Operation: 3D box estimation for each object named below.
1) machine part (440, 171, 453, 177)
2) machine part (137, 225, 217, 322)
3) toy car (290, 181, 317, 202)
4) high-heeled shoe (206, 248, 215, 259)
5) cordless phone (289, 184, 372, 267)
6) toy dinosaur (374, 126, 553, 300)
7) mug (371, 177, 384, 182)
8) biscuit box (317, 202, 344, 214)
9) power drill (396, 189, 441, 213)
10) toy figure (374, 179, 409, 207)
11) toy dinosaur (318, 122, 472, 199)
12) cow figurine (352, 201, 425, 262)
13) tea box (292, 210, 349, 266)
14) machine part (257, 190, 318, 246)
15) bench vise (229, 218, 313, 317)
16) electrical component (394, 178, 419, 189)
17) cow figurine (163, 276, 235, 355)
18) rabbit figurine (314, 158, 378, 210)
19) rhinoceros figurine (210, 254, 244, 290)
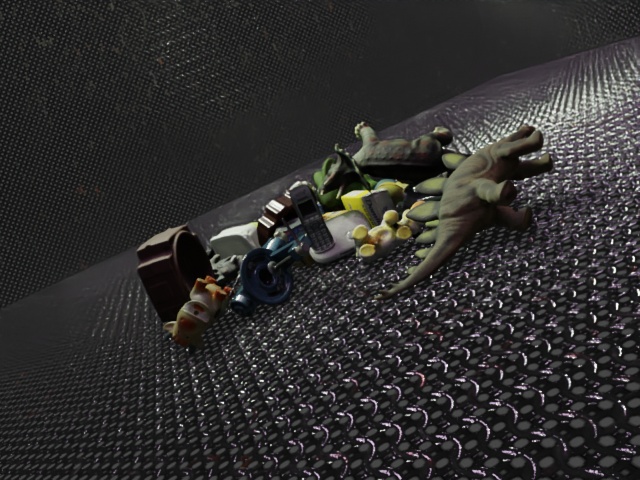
[{"bbox_3d":[0.325,-0.171,1.357,0.079,0.079,0.243,-25,12,-3],"label":"machine part"},{"bbox_3d":[-0.313,0.078,1.211,0.087,0.200,0.201,-19,13,9],"label":"machine part"},{"bbox_3d":[-0.072,-0.060,1.410,0.056,0.201,0.073,27,8,37],"label":"toy car"},{"bbox_3d":[-0.233,0.038,1.585,0.249,0.086,0.145,-10,-25,-21],"label":"high-heeled shoe"},{"bbox_3d":[0.023,-0.048,1.169,0.147,0.184,0.089,-24,9,-1],"label":"cordless phone"},{"bbox_3d":[0.259,-0.064,0.925,0.199,0.105,0.471,0,40,48],"label":"toy dinosaur"},{"bbox_3d":[0.139,-0.147,1.553,0.081,0.109,0.107,-75,9,-67],"label":"mug"},{"bbox_3d":[0.072,-0.117,1.609,0.203,0.062,0.059,-32,17,-31],"label":"biscuit box"},{"bbox_3d":[0.264,-0.078,1.094,0.207,0.086,0.232,-21,22,32],"label":"power drill"},{"bbox_3d":[0.173,-0.110,1.362,0.089,0.082,0.180,-4,17,0],"label":"toy figure"},{"bbox_3d":[0.188,-0.176,1.193,0.405,0.131,0.192,-2,35,10],"label":"toy dinosaur"},{"bbox_3d":[0.146,-0.012,1.056,0.167,0.068,0.098,-26,-20,-3],"label":"cow figurine"},{"bbox_3d":[-0.003,-0.004,1.285,0.169,0.068,0.098,-33,16,-30],"label":"tea box"},{"bbox_3d":[-0.077,-0.035,1.323,0.179,0.179,0.056,-32,47,-31],"label":"machine part"},{"bbox_3d":[-0.084,0.046,1.081,0.240,0.129,0.224,-35,9,46],"label":"bench vise"},{"bbox_3d":[0.246,-0.161,1.347,0.119,0.075,0.047,16,81,61],"label":"electrical component"},{"bbox_3d":[-0.237,0.143,1.050,0.127,0.085,0.195,-64,1,1],"label":"cow figurine"},{"bbox_3d":[0.055,-0.142,1.444,0.170,0.159,0.121,-23,-16,-46],"label":"rabbit figurine"},{"bbox_3d":[-0.267,0.087,1.373,0.190,0.073,0.112,-22,13,11],"label":"rhinoceros figurine"}]
